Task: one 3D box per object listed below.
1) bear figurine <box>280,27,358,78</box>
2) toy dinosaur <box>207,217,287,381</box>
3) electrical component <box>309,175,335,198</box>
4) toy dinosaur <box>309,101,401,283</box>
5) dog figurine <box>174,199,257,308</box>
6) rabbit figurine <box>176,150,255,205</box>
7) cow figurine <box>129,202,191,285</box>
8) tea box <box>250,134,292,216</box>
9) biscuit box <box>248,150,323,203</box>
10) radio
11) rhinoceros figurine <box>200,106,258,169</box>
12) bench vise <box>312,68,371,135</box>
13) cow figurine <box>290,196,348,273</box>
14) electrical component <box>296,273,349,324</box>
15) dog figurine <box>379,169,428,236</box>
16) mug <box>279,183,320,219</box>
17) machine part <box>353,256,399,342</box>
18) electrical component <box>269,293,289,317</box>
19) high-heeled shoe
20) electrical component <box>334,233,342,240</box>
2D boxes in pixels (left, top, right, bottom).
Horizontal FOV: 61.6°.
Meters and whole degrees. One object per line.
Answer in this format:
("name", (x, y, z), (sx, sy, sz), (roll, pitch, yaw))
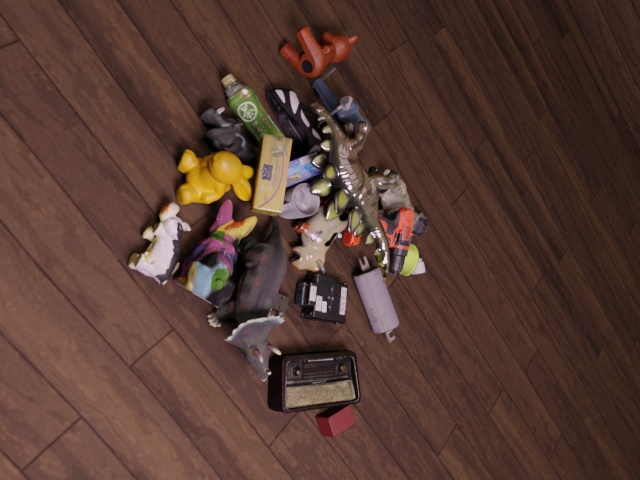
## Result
("bear figurine", (0.006, -0.528, 1.469), (0.132, 0.120, 0.196), (50, 54, -13))
("toy dinosaur", (-0.130, 0.093, 1.185), (0.131, 0.192, 0.405), (26, 67, -32))
("electrical component", (-0.016, -0.120, 1.407), (0.119, 0.048, 0.074), (-34, 100, -38))
("toy dinosaur", (0.089, -0.119, 1.303), (0.198, 0.105, 0.470), (-39, 107, -22))
("dog figurine", (-0.213, 0.024, 1.153), (0.108, 0.192, 0.219), (32, 78, -21))
("rabbit figurine", (-0.221, -0.136, 1.178), (0.162, 0.173, 0.122), (17, 66, -29))
("cow figurine", (-0.323, 0.006, 1.135), (0.098, 0.068, 0.167), (37, 63, -31))
("tea box", (-0.112, -0.144, 1.217), (0.068, 0.098, 0.169), (10, 87, -13))
("biscuit box", (-0.088, -0.154, 1.306), (0.203, 0.063, 0.059), (-23, 93, -15))
("radio", (-0.012, 0.334, 1.293), (0.229, 0.073, 0.131), (5, 77, -37))
("rhinoceros figurine", (-0.206, -0.233, 1.272), (0.190, 0.073, 0.112), (43, 59, -22))
("bench vise", (0.042, -0.348, 1.432), (0.241, 0.129, 0.223), (58, 8, 19))
("cow figurine", (-0.003, -0.004, 1.352), (0.127, 0.085, 0.195), (44, 81, -12))
("electrical component", (0.004, 0.147, 1.357), (0.134, 0.058, 0.115), (19, 67, -32))
("dog figurine", (0.243, -0.105, 1.567), (0.190, 0.121, 0.172), (10, 93, -42))
("mug", (-0.071, -0.084, 1.319), (0.109, 0.107, 0.080), (-32, 100, -35))
("machine part", (0.152, 0.161, 1.452), (0.079, 0.079, 0.243), (-22, 95, -38))
("electrical component", (-0.104, 0.150, 1.297), (0.063, 0.021, 0.094), (28, 64, -30))
("high-heeled shoe", (-0.076, -0.270, 1.376), (0.145, 0.086, 0.248), (14, 68, -31))
("electrical component", (0.037, -0.047, 1.419), (0.045, 0.078, 0.102), (-81, 148, -76))
